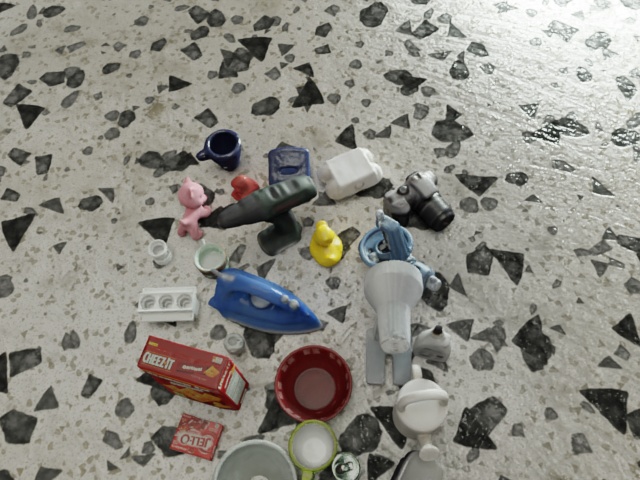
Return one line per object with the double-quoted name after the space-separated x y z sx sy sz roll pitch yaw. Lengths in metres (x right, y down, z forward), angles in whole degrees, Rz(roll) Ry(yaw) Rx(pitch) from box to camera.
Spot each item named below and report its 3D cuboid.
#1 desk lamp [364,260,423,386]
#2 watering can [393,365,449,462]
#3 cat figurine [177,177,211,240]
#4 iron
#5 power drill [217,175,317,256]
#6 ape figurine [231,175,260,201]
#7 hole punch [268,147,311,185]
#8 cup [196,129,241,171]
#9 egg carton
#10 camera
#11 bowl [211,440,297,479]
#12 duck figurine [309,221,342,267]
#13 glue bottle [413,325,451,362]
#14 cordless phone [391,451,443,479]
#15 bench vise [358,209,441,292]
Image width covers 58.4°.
0.147 0.171 1.160 0.118 0.214 0.203 0 63 4 "desk lamp"
0.196 0.325 1.091 0.101 0.194 0.172 -25 64 -8 "watering can"
-0.310 -0.081 1.370 0.067 0.118 0.128 9 64 9 "cat figurine"
-0.118 0.127 1.240 0.258 0.141 0.119 17 66 12 "iron"
-0.109 -0.049 1.290 0.230 0.208 0.075 -31 65 -11 "power drill"
-0.188 -0.129 1.400 0.076 0.092 0.077 -11 63 -1 "ape figurine"
-0.072 -0.168 1.412 0.108 0.091 0.101 -2 63 3 "hole punch"
-0.248 -0.212 1.444 0.118 0.095 0.091 -26 65 -9 "cup"
0.074 -0.161 1.411 0.150 0.069 0.107 -25 64 -9 "egg carton"
0.239 -0.082 1.343 0.143 0.101 0.136 -33 66 -12 "camera"
-0.122 0.476 1.104 0.167 0.075 0.167 -1 63 3 "bowl"
0.012 0.005 1.323 0.077 0.086 0.104 -13 63 -2 "duck figurine"
0.233 0.204 1.160 0.078 0.173 0.037 12 65 10 "glue bottle"
0.169 0.454 1.034 0.094 0.185 0.148 22 67 14 "cordless phone"
0.177 0.019 1.230 0.207 0.220 0.121 20 67 14 "bench vise"
